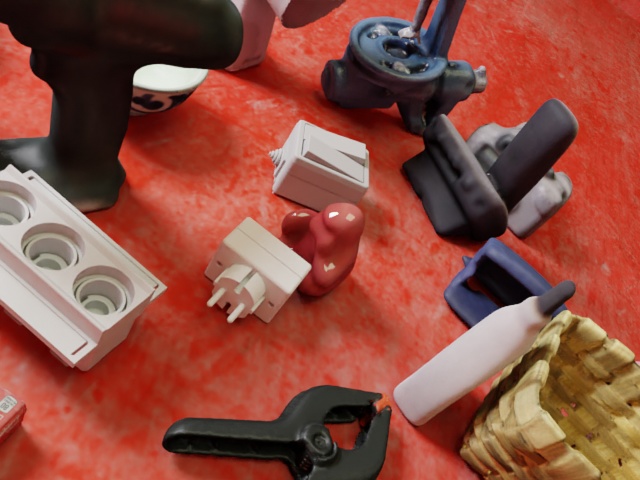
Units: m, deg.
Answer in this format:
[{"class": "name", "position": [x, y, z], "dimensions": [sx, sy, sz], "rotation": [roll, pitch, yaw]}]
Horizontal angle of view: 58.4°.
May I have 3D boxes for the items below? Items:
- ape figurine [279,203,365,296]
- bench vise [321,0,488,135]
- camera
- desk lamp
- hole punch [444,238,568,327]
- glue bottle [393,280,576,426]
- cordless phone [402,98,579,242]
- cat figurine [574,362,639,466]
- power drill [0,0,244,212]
[{"class": "ape figurine", "position": [0.004, 0.002, 0.479], "dimensions": [0.076, 0.092, 0.077], "rotation": [16, 46, -23]}, {"class": "bench vise", "position": [0.128, -0.241, 0.687], "dimensions": [0.208, 0.219, 0.121], "rotation": [-10, 60, -40]}, {"class": "camera", "position": [0.270, -0.097, 0.747], "dimensions": [0.137, 0.100, 0.143], "rotation": [-25, 70, -45]}, {"class": "desk lamp", "position": [-0.063, -0.282, 0.595], "dimensions": [0.203, 0.213, 0.118], "rotation": [46, 42, 9]}, {"class": "hole punch", "position": [0.194, 0.046, 0.574], "dimensions": [0.108, 0.091, 0.101], "rotation": [45, 42, 8]}, {"class": "glue bottle", "position": [0.128, 0.081, 0.434], "dimensions": [0.078, 0.173, 0.037], "rotation": [-21, 67, -44]}, {"class": "cordless phone", "position": [0.189, -0.100, 0.629], "dimensions": [0.094, 0.185, 0.147], "rotation": [-5, 56, -37]}, {"class": "cat figurine", "position": [0.291, 0.166, 0.513], "dimensions": [0.067, 0.117, 0.127], "rotation": [-11, 60, -40]}, {"class": "power drill", "position": [-0.167, -0.107, 0.369], "dimensions": [0.230, 0.208, 0.075], "rotation": [-16, 63, -42]}]
